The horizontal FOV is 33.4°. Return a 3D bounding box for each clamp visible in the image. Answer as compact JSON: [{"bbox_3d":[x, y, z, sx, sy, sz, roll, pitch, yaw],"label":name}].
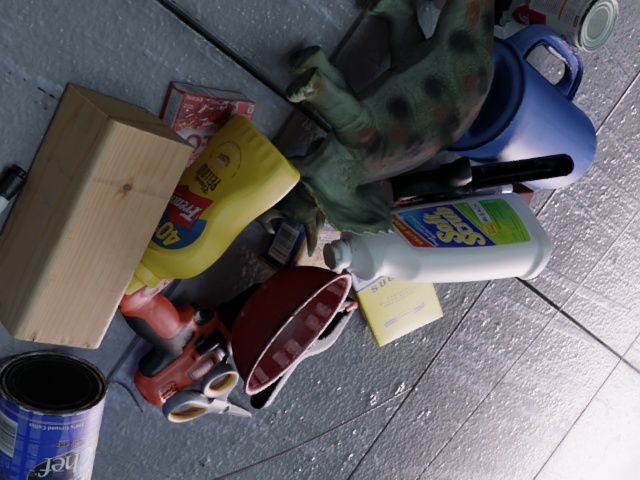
[{"bbox_3d":[-0.030,0.107,1.230,0.171,0.039,0.120,-43,143,-21],"label":"clamp"},{"bbox_3d":[0.143,-0.066,1.150,0.164,0.210,0.036,-3,86,-43],"label":"clamp"}]

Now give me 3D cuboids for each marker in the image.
[{"bbox_3d":[-0.292,-0.013,0.911,0.121,0.020,0.020,-52,140,0],"label":"marker"}]

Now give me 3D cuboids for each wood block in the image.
[{"bbox_3d":[-0.207,-0.018,0.934,0.090,0.090,0.206,15,107,-47],"label":"wood block"}]

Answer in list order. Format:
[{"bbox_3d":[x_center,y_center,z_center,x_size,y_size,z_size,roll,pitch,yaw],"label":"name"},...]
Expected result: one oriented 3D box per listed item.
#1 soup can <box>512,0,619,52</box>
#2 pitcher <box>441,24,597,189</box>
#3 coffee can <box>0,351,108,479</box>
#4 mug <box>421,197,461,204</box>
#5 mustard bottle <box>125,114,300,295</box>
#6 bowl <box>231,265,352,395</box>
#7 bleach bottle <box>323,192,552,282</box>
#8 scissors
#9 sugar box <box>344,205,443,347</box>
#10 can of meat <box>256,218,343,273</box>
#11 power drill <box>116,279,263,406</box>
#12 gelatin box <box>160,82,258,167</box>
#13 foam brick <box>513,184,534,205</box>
[{"bbox_3d":[0.276,-0.260,1.204,0.068,0.102,0.068,-25,132,-31],"label":"soup can"},{"bbox_3d":[0.232,-0.143,1.227,0.242,0.149,0.145,17,74,-52],"label":"pitcher"},{"bbox_3d":[-0.264,0.192,1.021,0.102,0.103,0.140,-8,123,-40],"label":"coffee can"},{"bbox_3d":[0.157,-0.014,1.287,0.081,0.093,0.117,-37,157,-24],"label":"mug"},{"bbox_3d":[-0.113,-0.022,0.974,0.191,0.096,0.058,-44,140,2],"label":"mustard bottle"},{"bbox_3d":[-0.040,0.080,1.083,0.162,0.055,0.162,-46,165,-16],"label":"bowl"},{"bbox_3d":[0.122,0.008,1.154,0.250,0.103,0.068,-8,144,-27],"label":"bleach bottle"},{"bbox_3d":[-0.100,0.171,1.179,0.096,0.016,0.201,-44,157,17],"label":"scissors"},{"bbox_3d":[0.083,0.046,1.271,0.093,0.048,0.176,-27,138,-2],"label":"sugar box"},{"bbox_3d":[-0.008,0.001,1.161,0.101,0.058,0.084,15,105,-48],"label":"can of meat"},{"bbox_3d":[-0.133,0.065,1.088,0.184,0.057,0.187,-39,138,-15],"label":"power drill"},{"bbox_3d":[-0.109,-0.105,1.008,0.089,0.030,0.073,3,117,-44],"label":"gelatin box"},{"bbox_3d":[0.220,-0.048,1.343,0.078,0.051,0.053,-4,121,-41],"label":"foam brick"}]
